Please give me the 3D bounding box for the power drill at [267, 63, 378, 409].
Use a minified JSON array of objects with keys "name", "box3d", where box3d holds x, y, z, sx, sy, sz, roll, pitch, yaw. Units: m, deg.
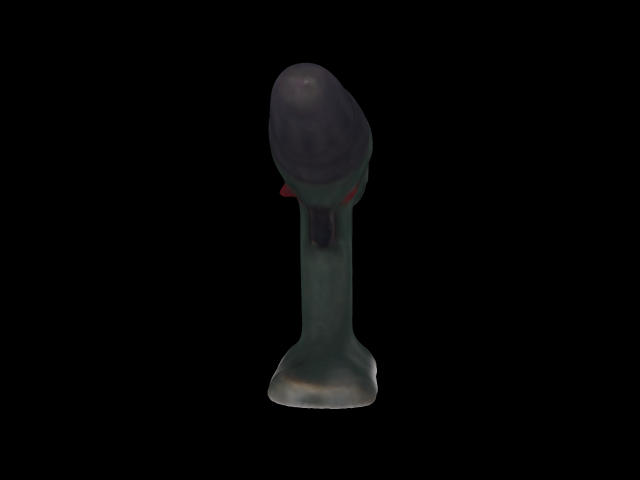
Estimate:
[{"name":"power drill","box3d":[0.004,0.001,0.400,0.075,0.208,0.230,0,7,4]}]
